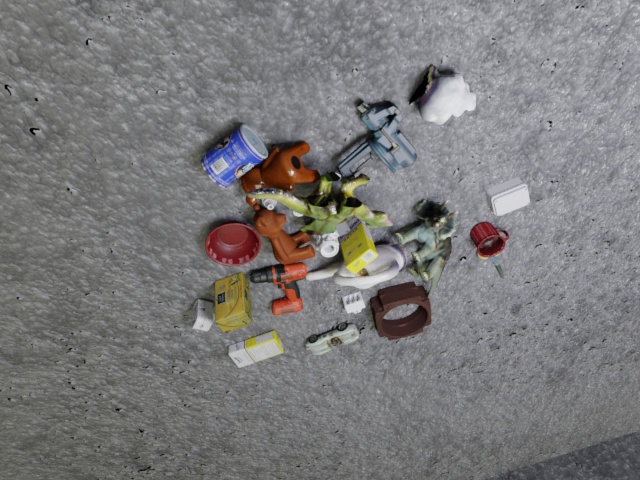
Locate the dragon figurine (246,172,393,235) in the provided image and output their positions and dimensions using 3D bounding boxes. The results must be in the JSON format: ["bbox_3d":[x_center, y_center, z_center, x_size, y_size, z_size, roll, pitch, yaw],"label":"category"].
[{"bbox_3d":[0.004,-0.070,1.385,0.410,0.125,0.237,0,148,-11],"label":"dragon figurine"}]

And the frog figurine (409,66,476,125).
[{"bbox_3d":[0.329,-0.357,1.318,0.159,0.124,0.136,21,102,-12],"label":"frog figurine"}]

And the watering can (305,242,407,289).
[{"bbox_3d":[0.122,0.085,1.593,0.227,0.347,0.103,-23,103,-36],"label":"watering can"}]
